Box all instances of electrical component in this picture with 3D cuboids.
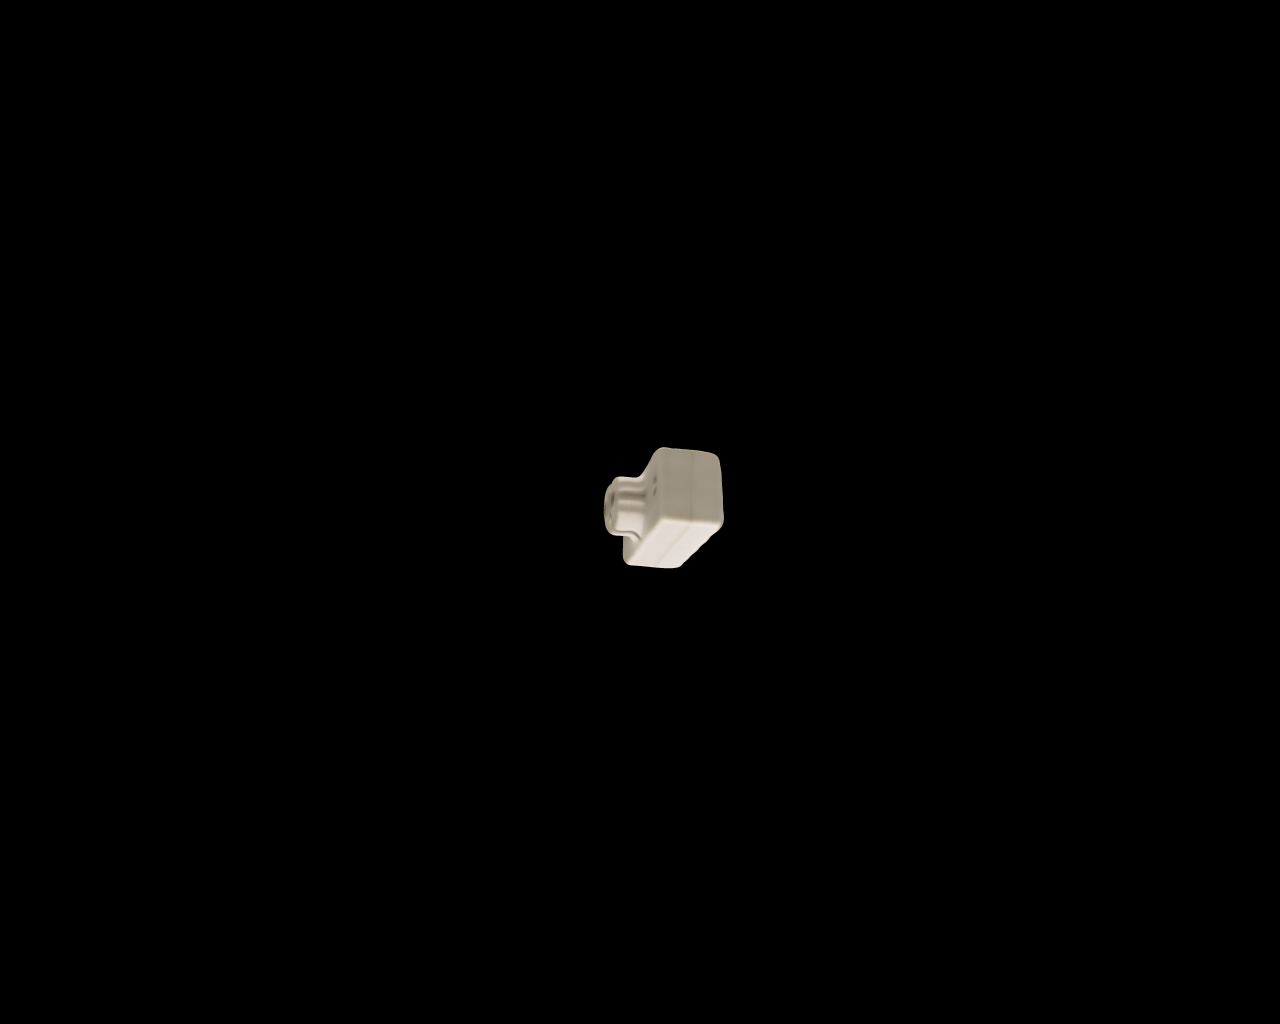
[{"bbox_3d":[0.001,-0.003,0.650,0.076,0.047,0.083,6,-23,-14],"label":"electrical component"}]
